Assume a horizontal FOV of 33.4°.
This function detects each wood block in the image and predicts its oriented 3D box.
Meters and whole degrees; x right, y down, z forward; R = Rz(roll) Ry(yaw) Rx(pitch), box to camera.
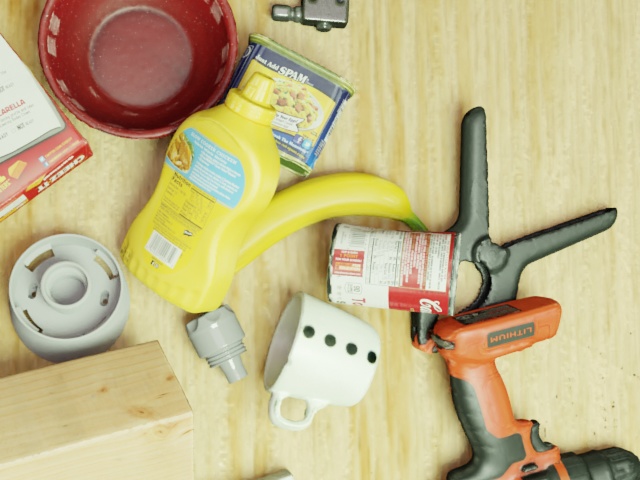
[{"bbox_3d":[-0.207,0.157,0.801,0.205,0.090,0.091,-13,130,-21],"label":"wood block"}]

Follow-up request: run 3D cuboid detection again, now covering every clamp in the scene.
[{"bbox_3d":[0.137,0.001,0.919,0.164,0.036,0.210,42,84,-8],"label":"clamp"}]

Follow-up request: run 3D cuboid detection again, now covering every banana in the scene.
[{"bbox_3d":[-0.006,-0.018,0.905,0.197,0.037,0.069,-12,87,-8],"label":"banana"}]

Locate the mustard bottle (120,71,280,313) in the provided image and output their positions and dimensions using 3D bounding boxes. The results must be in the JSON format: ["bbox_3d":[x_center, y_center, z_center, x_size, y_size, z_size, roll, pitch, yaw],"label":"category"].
[{"bbox_3d":[-0.084,-0.045,0.848,0.096,0.058,0.192,35,108,27],"label":"mustard bottle"}]

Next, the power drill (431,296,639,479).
[{"bbox_3d":[0.175,0.146,0.890,0.184,0.057,0.187,-12,97,-13],"label":"power drill"}]

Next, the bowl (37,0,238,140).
[{"bbox_3d":[-0.150,-0.159,0.891,0.162,0.055,0.162,1,85,-7],"label":"bowl"}]

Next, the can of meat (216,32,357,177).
[{"bbox_3d":[-0.033,-0.112,0.901,0.102,0.057,0.084,27,84,-3],"label":"can of meat"}]

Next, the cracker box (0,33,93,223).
[{"bbox_3d":[-0.314,-0.107,0.859,0.164,0.072,0.214,-39,90,-9],"label":"cracker box"}]

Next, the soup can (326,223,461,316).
[{"bbox_3d":[0.061,0.023,0.866,0.102,0.068,0.068,5,84,9],"label":"soup can"}]

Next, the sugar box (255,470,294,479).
[{"bbox_3d":[-0.042,0.287,0.870,0.093,0.048,0.176,-17,88,-8],"label":"sugar box"}]
